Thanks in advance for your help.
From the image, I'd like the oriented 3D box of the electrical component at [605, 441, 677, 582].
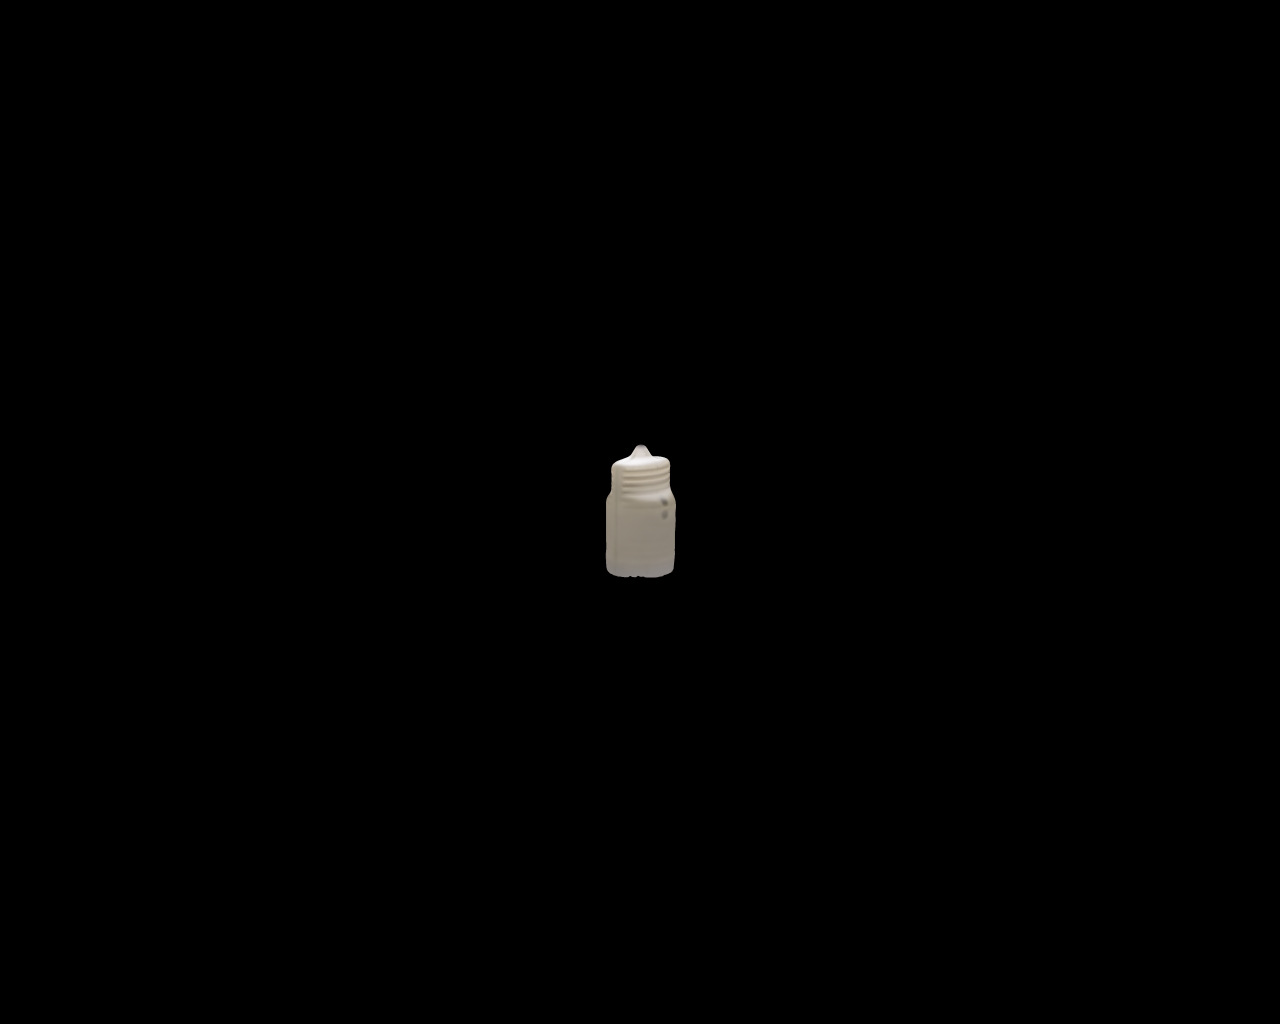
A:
[{"bbox_3d":[0.001,-0.003,0.650,0.043,0.080,0.043,0,12,0],"label":"electrical component"}]
